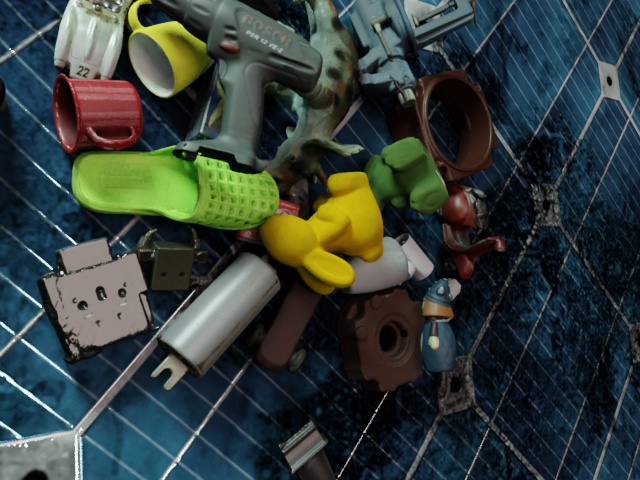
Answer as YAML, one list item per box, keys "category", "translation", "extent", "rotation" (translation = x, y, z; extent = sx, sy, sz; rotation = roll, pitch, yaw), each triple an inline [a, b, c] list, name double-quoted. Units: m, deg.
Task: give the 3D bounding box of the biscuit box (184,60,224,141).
- category: "biscuit box"
  translation: [-0.135, -0.224, 0.780]
  extent: [0.059, 0.063, 0.202]
  rotation: [21, 73, -32]

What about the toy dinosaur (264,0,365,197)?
- category: "toy dinosaur"
  translation: [0.003, -0.263, 0.853]
  extent: [0.192, 0.131, 0.405]
  rotation: [33, 62, -39]

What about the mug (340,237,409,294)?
- category: "mug"
  translation: [0.077, 0.038, 0.878]
  extent: [0.107, 0.081, 0.109]
  rotation: [-22, 104, -26]

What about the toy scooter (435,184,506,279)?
- category: "toy scooter"
  translation: [0.280, -0.021, 0.989]
  extent: [0.075, 0.135, 0.183]
  rotation: [0, 82, -32]

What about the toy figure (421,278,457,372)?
- category: "toy figure"
  translation: [0.196, 0.141, 0.894]
  extent: [0.058, 0.064, 0.154]
  rotation: [0, 77, 1]

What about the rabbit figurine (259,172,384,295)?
- category: "rabbit figurine"
  translation: [-0.002, -0.002, 0.780]
  extent: [0.173, 0.122, 0.162]
  rotation: [-12, 83, -27]

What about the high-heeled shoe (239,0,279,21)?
- category: "high-heeled shoe"
  translation: [-0.166, -0.417, 0.779]
  extent: [0.248, 0.086, 0.145]
  rotation: [21, 57, -31]

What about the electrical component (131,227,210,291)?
- category: "electrical component"
  translation: [-0.198, 0.025, 0.719]
  extent: [0.102, 0.045, 0.078]
  rotation: [-4, 114, -32]

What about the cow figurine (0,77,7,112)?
- category: "cow figurine"
  translation: [-0.396, -0.107, 0.550]
  extent: [0.085, 0.127, 0.195]
  rotation: [30, 66, -24]

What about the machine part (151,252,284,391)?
- category: "machine part"
  translation: [-0.134, 0.098, 0.729]
  extent: [0.079, 0.079, 0.243]
  rotation: [51, 61, -18]

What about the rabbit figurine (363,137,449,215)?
- category: "rabbit figurine"
  translation: [0.105, -0.094, 0.885]
  extent: [0.121, 0.170, 0.159]
  rotation: [54, 18, -18]

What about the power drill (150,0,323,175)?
- category: "power drill"
  translation: [-0.122, -0.194, 0.667]
  extent: [0.232, 0.086, 0.207]
  rotation: [15, 80, -15]

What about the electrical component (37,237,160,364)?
- category: "electrical component"
  translation: [-0.272, 0.068, 0.653]
  extent: [0.115, 0.058, 0.134]
  rotation: [-21, 96, -36]

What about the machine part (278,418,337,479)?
- category: "machine part"
  translation: [-0.006, 0.345, 0.807]
  extent: [0.084, 0.039, 0.138]
  rotation: [-30, 99, -38]

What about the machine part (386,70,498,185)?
- category: "machine part"
  translation: [0.236, -0.210, 1.015]
  extent: [0.201, 0.087, 0.201]
  rotation: [-21, 94, -34]

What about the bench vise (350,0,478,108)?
- category: "bench vise"
  translation: [0.162, -0.347, 0.915]
  extent: [0.128, 0.241, 0.224]
  rotation: [49, 20, -61]

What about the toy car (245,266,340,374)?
- category: "toy car"
  translation: [-0.035, 0.102, 0.809]
  extent: [0.089, 0.053, 0.202]
  rotation: [30, 64, -7]

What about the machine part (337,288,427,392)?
- category: "machine part"
  translation: [0.111, 0.165, 0.899]
  extent: [0.179, 0.056, 0.179]
  rotation: [5, 82, -35]

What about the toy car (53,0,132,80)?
- category: "toy car"
  translation: [-0.286, -0.295, 0.691]
  extent: [0.073, 0.056, 0.201]
  rotation: [16, 75, -32]
